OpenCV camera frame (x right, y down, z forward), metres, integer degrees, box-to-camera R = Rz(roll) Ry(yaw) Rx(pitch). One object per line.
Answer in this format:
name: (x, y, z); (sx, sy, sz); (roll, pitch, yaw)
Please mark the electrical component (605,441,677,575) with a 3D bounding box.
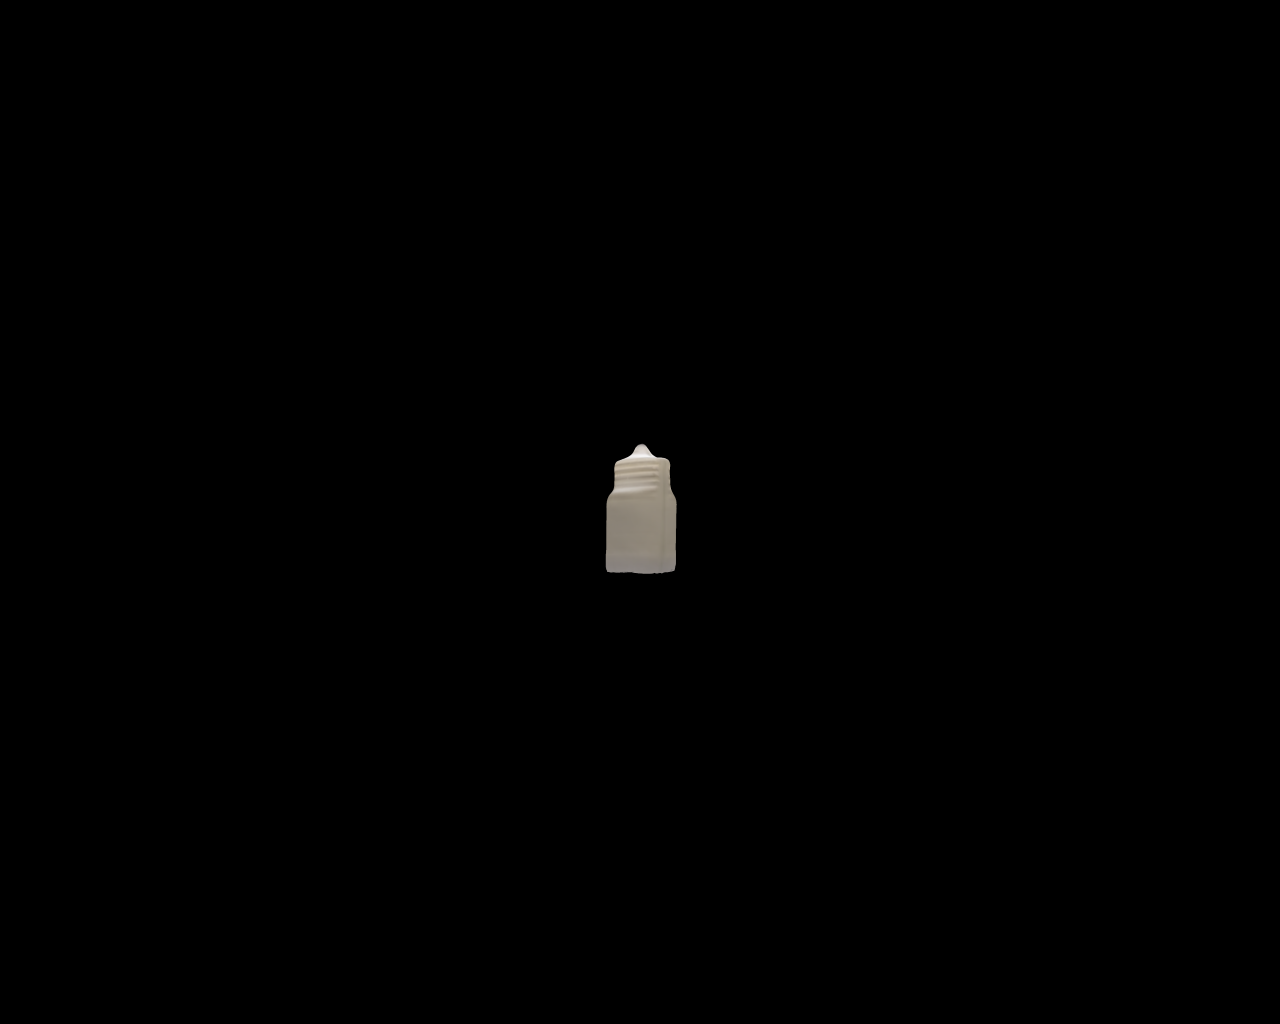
electrical component: (0.001, -0.003, 0.650); (0.043, 0.081, 0.043); (0, -2, 0)
